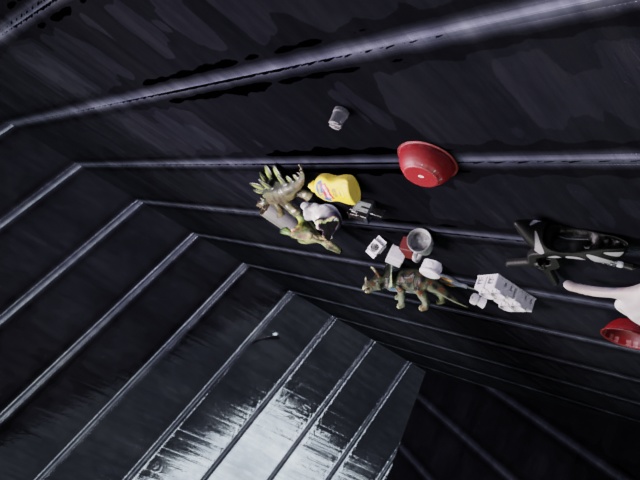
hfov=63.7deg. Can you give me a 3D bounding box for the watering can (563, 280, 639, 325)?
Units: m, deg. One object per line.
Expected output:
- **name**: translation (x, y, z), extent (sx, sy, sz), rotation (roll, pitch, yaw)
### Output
- **watering can**: translation (0.855, 0.162, 1.375), extent (0.349, 0.105, 0.220), rotation (21, -19, 14)

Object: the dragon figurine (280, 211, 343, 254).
- **dragon figurine**: translation (-0.013, -0.004, 2.016), extent (0.245, 0.122, 0.407), rotation (35, 7, 31)

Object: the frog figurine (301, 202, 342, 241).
- **frog figurine**: translation (0.006, -0.095, 1.890), extent (0.136, 0.121, 0.163), rotation (31, 20, -41)
